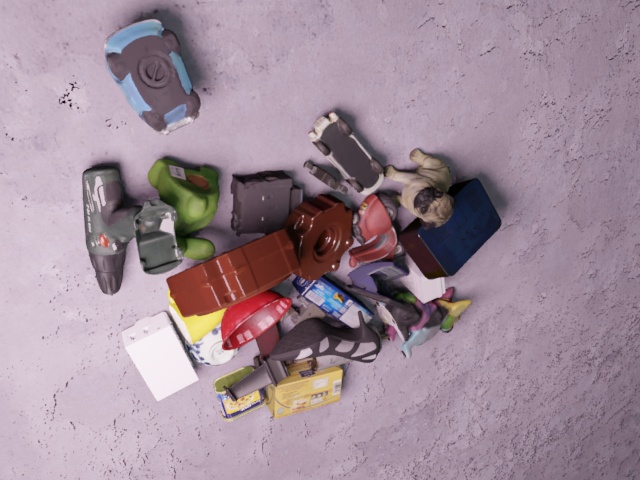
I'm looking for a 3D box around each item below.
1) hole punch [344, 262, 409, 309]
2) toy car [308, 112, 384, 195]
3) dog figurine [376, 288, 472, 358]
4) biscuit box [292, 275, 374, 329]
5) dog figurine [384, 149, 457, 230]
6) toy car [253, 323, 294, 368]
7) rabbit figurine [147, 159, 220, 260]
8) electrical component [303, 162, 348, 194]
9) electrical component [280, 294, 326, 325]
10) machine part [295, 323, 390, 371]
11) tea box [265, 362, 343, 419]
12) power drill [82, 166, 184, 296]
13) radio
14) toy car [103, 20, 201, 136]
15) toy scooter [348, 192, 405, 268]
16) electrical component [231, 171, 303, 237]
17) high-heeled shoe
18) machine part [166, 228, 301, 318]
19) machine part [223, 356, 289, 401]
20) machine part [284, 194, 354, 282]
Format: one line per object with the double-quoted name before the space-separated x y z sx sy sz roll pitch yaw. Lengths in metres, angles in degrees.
"hole punch" 0.128 0.090 1.179 0.142 0.116 0.092 22 81 -60
"toy car" 0.055 -0.166 1.058 0.073 0.056 0.201 -43 124 5
"dog figurine" 0.257 0.168 1.300 0.219 0.109 0.191 -29 121 -18
"biscuit box" 0.030 0.130 1.185 0.059 0.063 0.202 -50 125 3
"dog figurine" 0.241 -0.099 1.105 0.172 0.191 0.121 -33 125 -12
"toy car" -0.114 0.203 1.151 0.089 0.053 0.201 -18 118 -10
"rabbit figurine" -0.235 -0.028 0.931 0.121 0.159 0.170 3 128 -39
"electrical component" 0.010 -0.122 1.050 0.094 0.063 0.021 30 98 -34
"electrical component" -0.037 0.168 1.180 0.102 0.045 0.078 37 84 -36
"machine part" 0.053 0.247 1.245 0.243 0.079 0.079 -10 118 -24
"tea box" -0.038 0.339 1.247 0.170 0.068 0.098 -6 115 -24
"power drill" -0.308 -0.001 0.864 0.086 0.208 0.231 -17 111 -41
"radio" 0.289 -0.024 1.172 0.229 0.073 0.131 -39 100 -28
"toy car" -0.255 -0.246 0.825 0.109 0.103 0.161 -32 114 -14
"toy scooter" 0.109 -0.009 1.154 0.135 0.075 0.183 -29 128 -9
"electrical component" -0.100 -0.071 1.022 0.134 0.058 0.114 -9 119 -23
"high-heeled shoe" 0.017 0.241 1.157 0.249 0.086 0.145 -20 120 -15
"machine part" -0.149 0.059 0.949 0.201 0.201 0.087 -25 92 -44
"machine part" -0.134 0.293 1.131 0.139 0.039 0.084 -25 122 -18
"machine part" -0.002 -0.003 1.070 0.179 0.056 0.179 -30 134 -37
